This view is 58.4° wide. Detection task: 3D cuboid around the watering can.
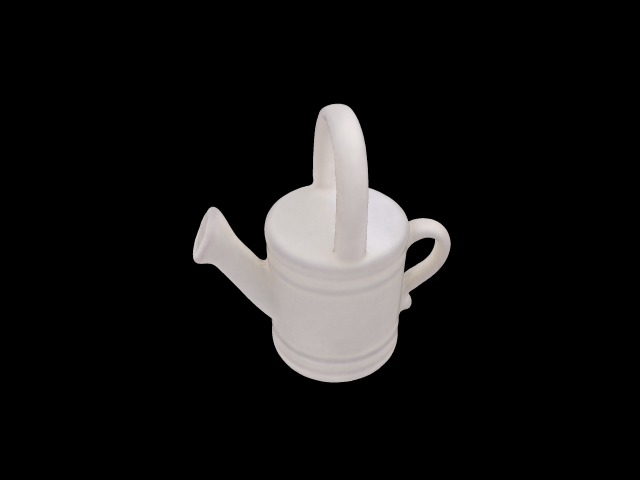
[{"bbox_3d":[0.004,0.003,0.398,0.173,0.194,0.100,-20,43,-23],"label":"watering can"}]
